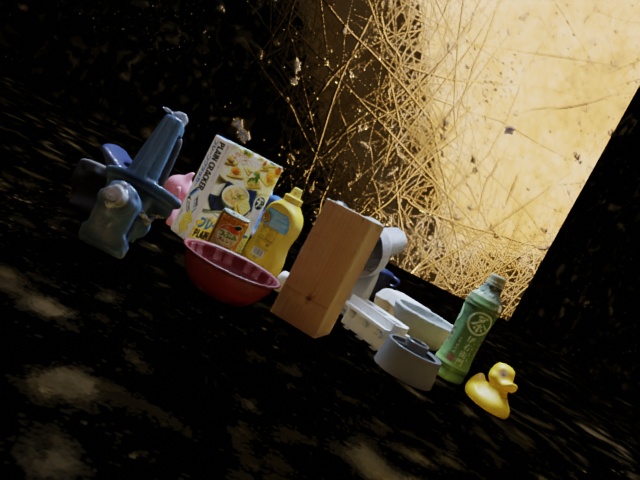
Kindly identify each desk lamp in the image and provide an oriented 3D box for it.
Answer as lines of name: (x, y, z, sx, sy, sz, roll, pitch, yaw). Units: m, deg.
desk lamp: (0.096, 0.061, 1.197, 0.117, 0.213, 0.204, 30, 5, 30)

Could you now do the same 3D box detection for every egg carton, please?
egg carton: (0.210, 0.179, 1.438, 0.149, 0.069, 0.108, 31, 6, 38)

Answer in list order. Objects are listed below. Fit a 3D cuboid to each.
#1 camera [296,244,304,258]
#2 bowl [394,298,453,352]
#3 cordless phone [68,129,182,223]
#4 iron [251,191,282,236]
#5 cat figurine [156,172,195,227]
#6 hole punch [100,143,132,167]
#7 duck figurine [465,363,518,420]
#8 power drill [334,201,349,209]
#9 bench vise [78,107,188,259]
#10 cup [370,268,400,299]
camera: (0.014, 0.053, 1.512, 0.136, 0.101, 0.143, 28, 5, 5)
bowl: (0.231, 0.201, 1.284, 0.167, 0.075, 0.167, 27, 5, -2)
cordless phone: (-0.323, -0.118, 0.963, 0.148, 0.185, 0.094, 26, 5, -12)
iron: (-0.135, -0.060, 1.647, 0.119, 0.141, 0.257, 25, 5, -29)
cat figurine: (-0.307, -0.096, 1.222, 0.067, 0.118, 0.127, 26, 5, -12)
hole punch: (-0.434, -0.150, 1.257, 0.101, 0.091, 0.109, 28, 5, 5)
duck figurine: (0.318, 0.263, 1.042, 0.078, 0.086, 0.104, 26, 5, -20)
power drill: (0.013, 0.005, 1.367, 0.075, 0.208, 0.230, 28, 5, 3)
bench vise: (-0.245, -0.084, 0.825, 0.122, 0.220, 0.207, 25, 5, -24)
cup: (0.157, 0.122, 1.598, 0.117, 0.095, 0.092, 29, 5, 19)
